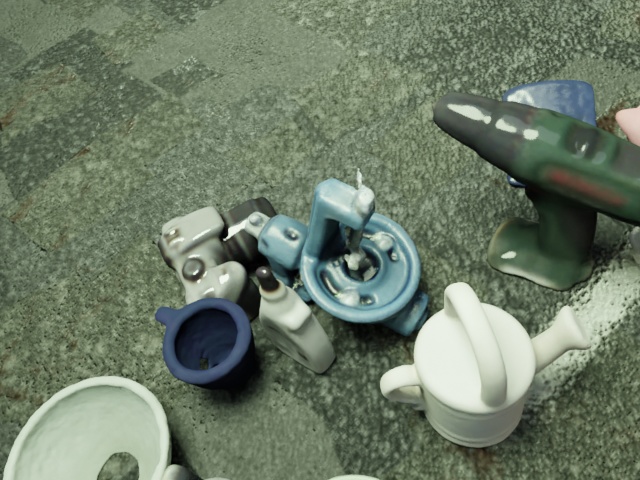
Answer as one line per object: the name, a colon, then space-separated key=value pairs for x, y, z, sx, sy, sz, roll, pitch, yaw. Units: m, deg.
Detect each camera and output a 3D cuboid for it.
camera: x=-0.105 y=0.011 z=0.666 sx=0.137 sy=0.101 sz=0.143 roll=-30 pitch=56 yaw=-7

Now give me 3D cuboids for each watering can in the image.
watering can: x=0.139 y=0.101 z=0.496 sx=0.173 sy=0.194 sz=0.100 roll=-33 pitch=56 yaw=-10

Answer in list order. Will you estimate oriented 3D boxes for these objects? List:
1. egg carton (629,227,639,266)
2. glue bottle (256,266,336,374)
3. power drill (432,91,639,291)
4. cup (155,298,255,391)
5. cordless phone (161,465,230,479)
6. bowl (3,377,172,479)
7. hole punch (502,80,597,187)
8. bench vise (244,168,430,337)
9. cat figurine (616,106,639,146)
egg carton: x=0.399 y=0.009 z=0.574 sx=0.150 sy=0.069 sz=0.107 roll=-20 pitch=55 yaw=-1
glue bottle: x=-0.032 y=0.074 z=0.565 sx=0.078 sy=0.173 sz=0.037 roll=29 pitch=67 yaw=27
power drill: x=0.220 y=-0.041 z=0.563 sx=0.229 sy=0.209 sz=0.076 roll=19 pitch=63 yaw=23
cup: x=-0.116 y=0.115 z=0.604 sx=0.117 sy=0.095 sz=0.092 roll=23 pitch=65 yaw=25
cordless phone: x=-0.110 y=0.258 z=0.453 sx=0.094 sy=0.185 sz=0.147 roll=3 pitch=58 yaw=15
bowl: x=-0.215 y=0.225 z=0.566 sx=0.167 sy=0.075 sz=0.167 roll=-6 pitch=56 yaw=9
hole punch: x=0.272 y=-0.126 z=0.678 sx=0.108 sy=0.091 sz=0.101 roll=-4 pitch=56 yaw=10
bench vise: x=0.002 y=0.012 z=0.569 sx=0.207 sy=0.220 sz=0.121 roll=5 pitch=58 yaw=16
cat figurine: x=0.388 y=-0.105 z=0.623 sx=0.127 sy=0.118 sz=0.067 roll=36 pitch=71 yaw=30
